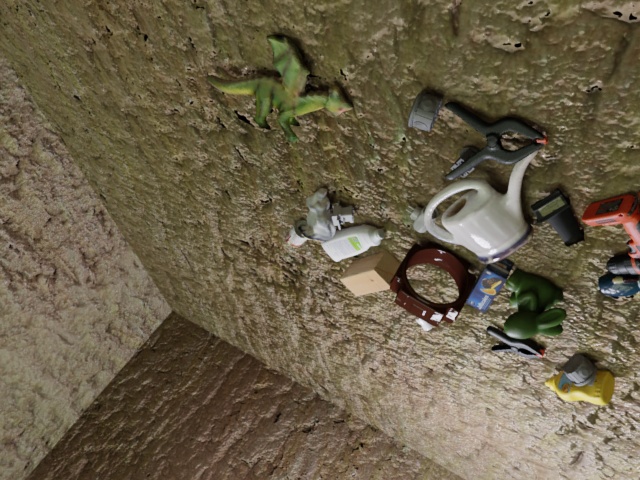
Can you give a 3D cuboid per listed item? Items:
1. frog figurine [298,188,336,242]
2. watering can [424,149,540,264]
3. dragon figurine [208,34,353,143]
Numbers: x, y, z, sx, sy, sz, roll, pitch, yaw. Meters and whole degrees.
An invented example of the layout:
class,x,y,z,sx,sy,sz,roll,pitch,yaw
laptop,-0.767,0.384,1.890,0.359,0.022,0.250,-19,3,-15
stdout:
class,x,y,z,sx,sy,sz,roll,pitch,yaw
frog figurine,0.005,-0.080,1.589,0.123,0.158,0.139,23,-167,1
watering can,0.398,-0.065,1.168,0.223,0.106,0.342,41,138,-14
dragon figurine,-0.108,-0.400,1.291,0.412,0.124,0.237,31,133,9
